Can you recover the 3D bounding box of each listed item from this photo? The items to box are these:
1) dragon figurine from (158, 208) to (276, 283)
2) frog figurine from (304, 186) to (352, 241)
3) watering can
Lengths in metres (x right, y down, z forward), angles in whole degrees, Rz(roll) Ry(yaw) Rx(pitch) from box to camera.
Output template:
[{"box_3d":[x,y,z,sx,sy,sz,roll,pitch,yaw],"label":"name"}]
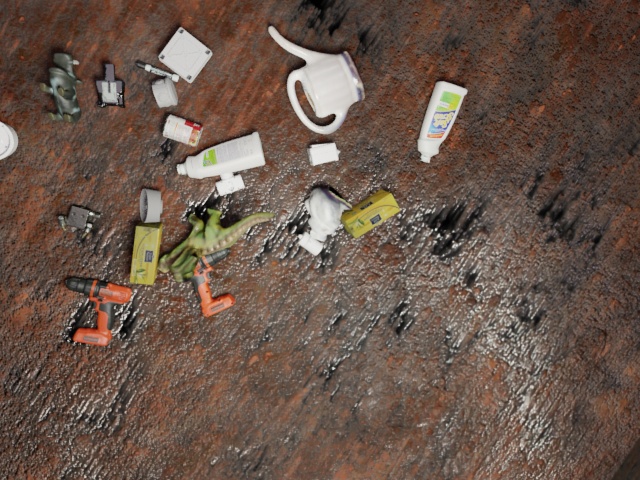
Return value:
[{"box_3d":[-0.318,0.027,1.445,0.120,0.408,0.248,49,50,-31],"label":"dragon figurine"},{"box_3d":[0.005,-0.080,1.584,0.138,0.122,0.158,40,101,17],"label":"frog figurine"},{"box_3d":[0.000,-0.490,1.513,0.225,0.105,0.344,-25,104,-7],"label":"watering can"}]
